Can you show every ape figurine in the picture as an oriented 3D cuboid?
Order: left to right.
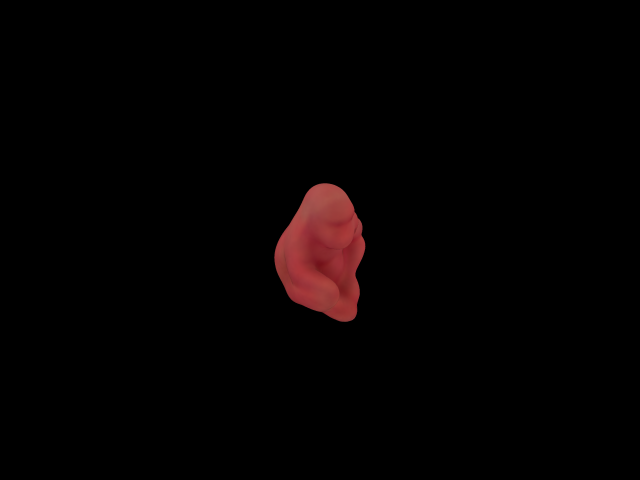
[{"bbox_3d":[0.004,0.001,0.400,0.076,0.092,0.078,32,54,27],"label":"ape figurine"}]
